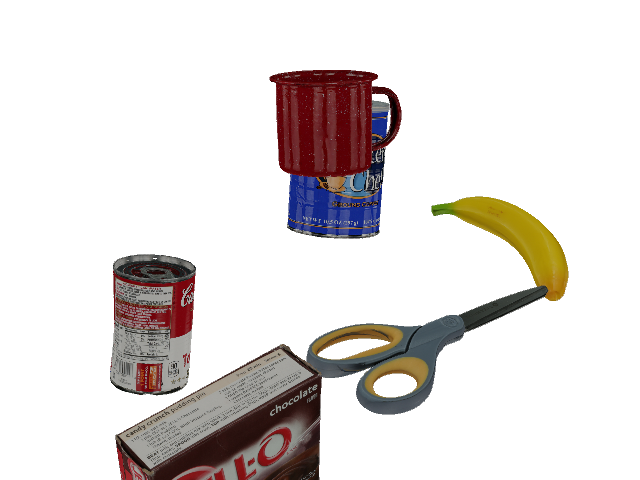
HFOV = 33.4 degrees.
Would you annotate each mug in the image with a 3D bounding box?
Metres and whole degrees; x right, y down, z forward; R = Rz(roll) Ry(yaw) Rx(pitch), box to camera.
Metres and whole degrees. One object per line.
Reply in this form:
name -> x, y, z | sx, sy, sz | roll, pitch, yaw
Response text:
mug -> 0.015, -0.103, 0.923 | 0.117, 0.081, 0.093 | -7, 16, -20

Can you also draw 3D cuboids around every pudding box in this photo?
pudding box -> -0.052, 0.119, 0.576 | 0.113, 0.090, 0.039 | -28, 47, -33

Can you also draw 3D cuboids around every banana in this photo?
banana -> 0.195, 0.000, 1.072 | 0.069, 0.037, 0.198 | -34, 38, -13

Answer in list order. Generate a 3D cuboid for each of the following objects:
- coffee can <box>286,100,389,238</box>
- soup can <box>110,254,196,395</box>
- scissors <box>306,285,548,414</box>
coffee can -> 0.018, -0.081, 1.149 | 0.103, 0.140, 0.103 | 4, 12, -1
soup can -> -0.141, 0.070, 0.889 | 0.068, 0.102, 0.068 | 5, 15, -1
scissors -> 0.091, 0.074, 0.737 | 0.201, 0.016, 0.096 | -9, 34, -17
